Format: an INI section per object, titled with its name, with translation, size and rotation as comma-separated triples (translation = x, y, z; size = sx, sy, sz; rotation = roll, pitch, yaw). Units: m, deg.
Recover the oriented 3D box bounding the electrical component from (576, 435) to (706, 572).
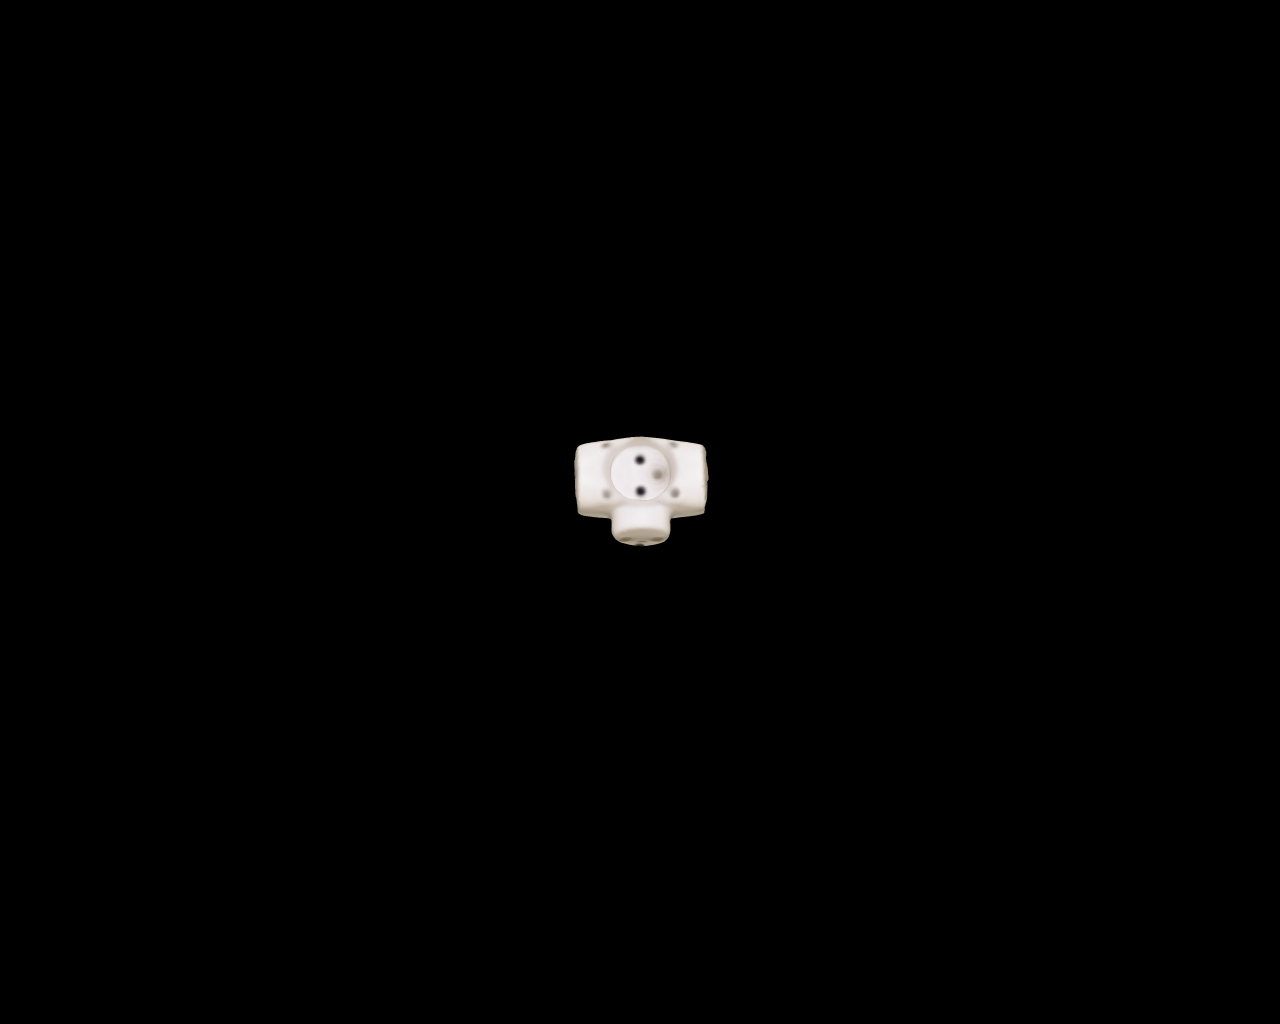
[electrical component]
translation = 0.001, -0.003, 0.650
size = 0.077, 0.079, 0.044
rotation = 0, -17, 0
